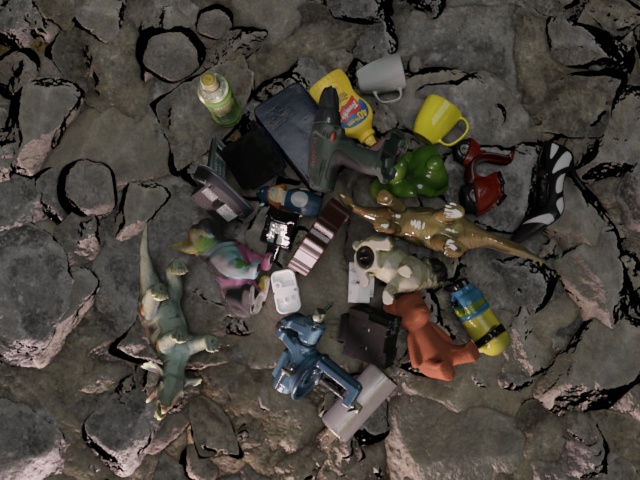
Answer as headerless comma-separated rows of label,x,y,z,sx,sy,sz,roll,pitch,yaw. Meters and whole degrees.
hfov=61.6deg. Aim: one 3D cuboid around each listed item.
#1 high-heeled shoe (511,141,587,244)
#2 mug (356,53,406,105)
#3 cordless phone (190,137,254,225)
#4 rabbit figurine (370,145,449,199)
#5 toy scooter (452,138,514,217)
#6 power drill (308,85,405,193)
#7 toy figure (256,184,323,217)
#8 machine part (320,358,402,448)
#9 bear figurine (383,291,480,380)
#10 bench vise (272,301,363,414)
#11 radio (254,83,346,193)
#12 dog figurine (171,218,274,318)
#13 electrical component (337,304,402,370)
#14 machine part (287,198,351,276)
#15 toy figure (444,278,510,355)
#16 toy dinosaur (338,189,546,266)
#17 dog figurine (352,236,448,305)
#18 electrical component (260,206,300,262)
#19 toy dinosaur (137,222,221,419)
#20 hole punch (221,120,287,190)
high-heeled shoe,0.486,-0.108,1.211,0.249,0.086,0.145,-40,82,-7
mug,0.142,-0.365,1.242,0.107,0.081,0.109,-11,89,10
cordless phone,-0.215,-0.140,1.220,0.089,0.146,0.184,-26,41,23
rabbit figurine,0.193,-0.128,1.189,0.170,0.159,0.121,-24,95,10
toy scooter,0.380,-0.146,1.218,0.135,0.075,0.184,-6,80,0
power drill,0.067,-0.206,1.123,0.208,0.086,0.232,14,91,26
toy figure,-0.072,-0.095,1.230,0.155,0.057,0.064,14,50,4
machine part,0.087,0.352,1.178,0.079,0.079,0.243,41,87,4
bear figurine,0.235,0.194,1.168,0.120,0.132,0.195,-23,89,-30
bench vise,0.003,0.267,1.143,0.241,0.129,0.223,35,101,23
radio,-0.035,-0.236,1.233,0.131,0.073,0.229,-38,87,-3
dog figurine,-0.221,0.057,1.193,0.219,0.108,0.191,19,112,17
electrical component,0.103,0.205,1.169,0.134,0.058,0.114,13,99,36
machine part,-0.002,-0.004,1.161,0.056,0.179,0.179,35,87,0
toy figure,0.345,0.170,1.182,0.082,0.089,0.180,-29,88,4
toy dinosaur,0.260,-0.021,1.142,0.472,0.198,0.105,19,91,9
dog figurine,0.178,0.052,1.181,0.121,0.190,0.172,-49,64,30
electrical component,-0.095,-0.011,1.222,0.075,0.048,0.119,14,123,5
toy dinosaur,-0.342,0.177,1.177,0.192,0.131,0.405,-37,65,36
hole punch,-0.145,-0.180,1.209,0.116,0.092,0.142,-31,89,4
